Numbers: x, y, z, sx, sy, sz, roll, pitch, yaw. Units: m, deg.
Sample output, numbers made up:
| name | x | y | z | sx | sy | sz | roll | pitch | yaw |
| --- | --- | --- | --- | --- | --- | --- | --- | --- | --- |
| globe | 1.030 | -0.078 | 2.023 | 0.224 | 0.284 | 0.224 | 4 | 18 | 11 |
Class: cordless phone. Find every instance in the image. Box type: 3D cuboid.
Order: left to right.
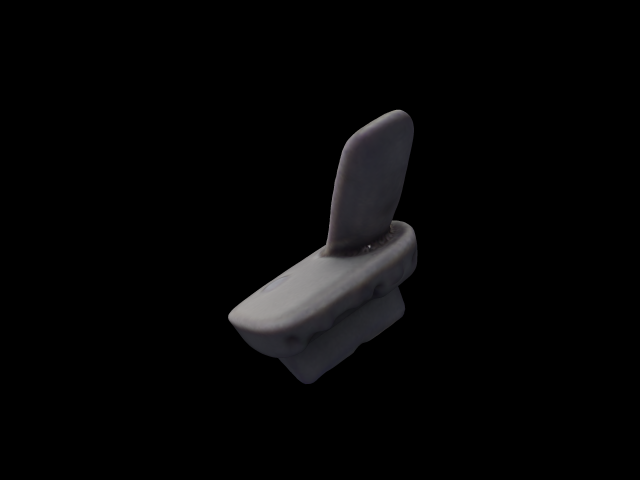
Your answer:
| name | x | y | z | sx | sy | sz | roll | pitch | yaw |
| --- | --- | --- | --- | --- | --- | --- | --- | --- | --- |
| cordless phone | 0.004 | 0.001 | 0.400 | 0.148 | 0.185 | 0.094 | -36 | 58 | -27 |
